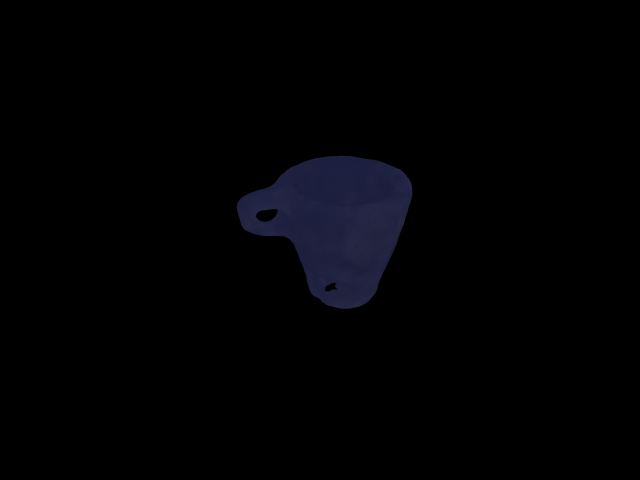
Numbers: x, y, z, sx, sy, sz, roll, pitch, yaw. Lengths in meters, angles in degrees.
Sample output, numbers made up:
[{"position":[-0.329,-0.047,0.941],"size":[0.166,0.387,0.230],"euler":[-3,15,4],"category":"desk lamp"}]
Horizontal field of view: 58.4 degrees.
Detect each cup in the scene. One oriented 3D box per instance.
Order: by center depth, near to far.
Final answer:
[{"position":[0.004,0.001,0.400],"size":[0.118,0.095,0.091],"euler":[-8,32,-14],"category":"cup"}]
